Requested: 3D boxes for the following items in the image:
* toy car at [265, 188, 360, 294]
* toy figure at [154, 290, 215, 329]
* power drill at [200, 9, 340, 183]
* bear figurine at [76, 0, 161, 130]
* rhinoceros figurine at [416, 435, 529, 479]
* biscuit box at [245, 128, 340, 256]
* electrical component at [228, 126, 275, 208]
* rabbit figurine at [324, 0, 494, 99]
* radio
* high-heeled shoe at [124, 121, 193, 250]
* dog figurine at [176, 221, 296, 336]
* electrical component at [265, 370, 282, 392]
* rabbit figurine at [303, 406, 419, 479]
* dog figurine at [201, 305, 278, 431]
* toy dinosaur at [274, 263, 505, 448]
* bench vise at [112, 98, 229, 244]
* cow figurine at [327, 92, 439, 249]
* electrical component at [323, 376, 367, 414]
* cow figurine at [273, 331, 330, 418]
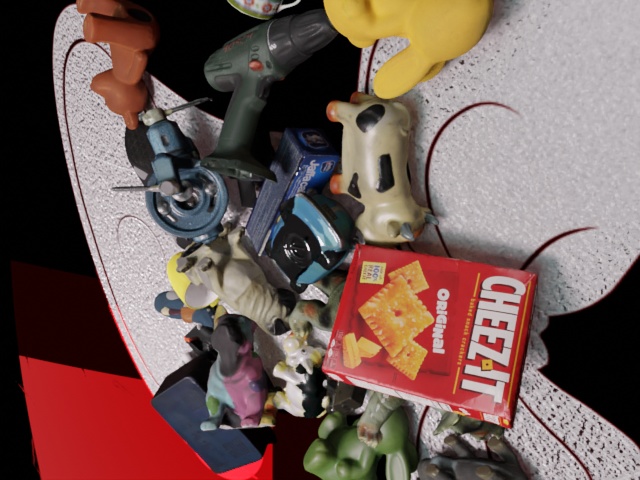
[{"bbox_3d":[-0.002,-0.002,0.738,0.109,0.103,0.161,51,143,14],"label":"toy car"},{"bbox_3d":[-0.263,0.137,1.060,0.155,0.064,0.057,8,139,33],"label":"toy figure"},{"bbox_3d":[-0.078,-0.181,0.690,0.232,0.086,0.207,9,91,44],"label":"power drill"},{"bbox_3d":[-0.334,-0.285,0.871,0.195,0.132,0.120,-53,49,38],"label":"bear figurine"},{"bbox_3d":[0.209,0.345,0.772,0.190,0.073,0.112,-29,102,43],"label":"rhinoceros figurine"},{"bbox_3d":[-0.044,-0.065,0.768,0.063,0.059,0.202,61,140,31],"label":"biscuit box"},{"bbox_3d":[-0.101,-0.111,0.811,0.075,0.048,0.119,7,116,39],"label":"electrical component"},{"bbox_3d":[0.087,-0.225,0.540,0.173,0.122,0.162,31,136,30],"label":"rabbit figurine"},{"bbox_3d":[-0.215,0.350,1.064,0.131,0.073,0.229,-32,104,23],"label":"radio"},{"bbox_3d":[-0.277,-0.095,0.970,0.249,0.086,0.145,59,162,19],"label":"high-heeled shoe"},{"bbox_3d":[-0.137,0.079,0.903,0.190,0.121,0.172,56,163,-24],"label":"dog figurine"},{"bbox_3d":[-0.112,0.280,1.037,0.094,0.021,0.063,-21,96,45],"label":"electrical component"},{"bbox_3d":[0.080,0.323,0.837,0.159,0.121,0.170,44,118,10],"label":"rabbit figurine"},{"bbox_3d":[-0.139,0.224,0.961,0.109,0.191,0.219,-5,72,14],"label":"dog figurine"},{"bbox_3d":[0.083,0.127,0.738,0.405,0.131,0.192,50,117,19],"label":"toy dinosaur"},{"bbox_3d":[-0.205,-0.097,0.779,0.241,0.129,0.223,-130,29,-83],"label":"bench vise"},{"bbox_3d":[0.078,-0.076,0.658,0.127,0.085,0.194,18,122,40],"label":"cow figurine"},{"bbox_3d":[0.043,0.228,0.852,0.045,0.078,0.102,37,142,-13],"label":"electrical component"},{"bbox_3d":[-0.024,0.229,0.905,0.098,0.068,0.167,23,128,24],"label":"cow figurine"}]
